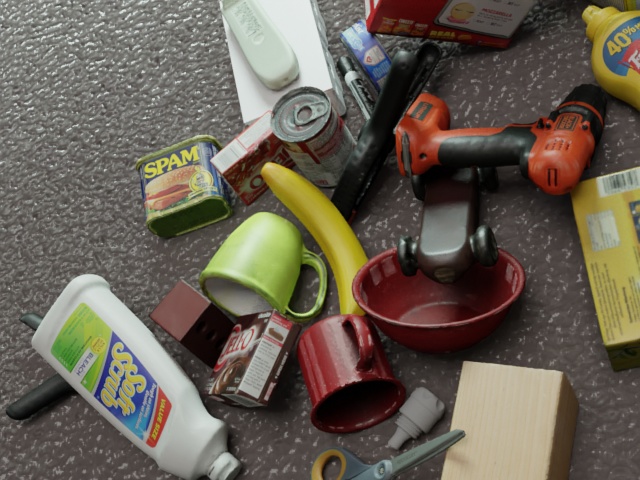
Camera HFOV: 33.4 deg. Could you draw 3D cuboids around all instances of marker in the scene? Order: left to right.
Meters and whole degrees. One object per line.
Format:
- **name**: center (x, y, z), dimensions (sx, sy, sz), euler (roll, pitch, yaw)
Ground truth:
- **marker**: center (0.047, -0.162, 1.194), dimensions (0.020, 0.020, 0.121), euler (-29, 57, 6)

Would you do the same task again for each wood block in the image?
- **wood block**: center (0.156, 0.218, 0.906), dimensions (0.091, 0.090, 0.206), euler (3, 66, 24)

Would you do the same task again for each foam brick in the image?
- **foam brick**: center (-0.127, 0.087, 1.102), dimensions (0.051, 0.078, 0.053), euler (34, 81, 35)

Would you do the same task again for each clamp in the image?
- **clamp**: center (-0.264, 0.125, 1.162), dimensions (0.171, 0.039, 0.120), euler (-12, 70, 10)
- **clamp**: center (0.060, -0.109, 1.088), dimensions (0.036, 0.164, 0.210), euler (29, 102, 8)

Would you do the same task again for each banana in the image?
- **banana**: center (0.007, 0.002, 1.086), dimensions (0.037, 0.069, 0.198), euler (-39, 71, 41)

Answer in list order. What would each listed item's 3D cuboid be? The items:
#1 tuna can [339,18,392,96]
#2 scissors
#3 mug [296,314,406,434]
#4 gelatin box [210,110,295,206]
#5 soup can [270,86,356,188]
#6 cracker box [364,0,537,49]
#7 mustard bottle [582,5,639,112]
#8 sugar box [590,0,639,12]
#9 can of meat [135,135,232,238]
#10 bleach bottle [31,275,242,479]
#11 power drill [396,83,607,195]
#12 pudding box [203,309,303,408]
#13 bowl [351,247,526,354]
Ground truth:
- **tuna can**: center (0.057, -0.198, 1.168), dimensions (0.034, 0.086, 0.086), euler (-34, 56, 5)
- **scissors**: center (0.049, 0.196, 0.958), dimensions (0.202, 0.016, 0.096), euler (-48, 37, 26)
- **mug**: center (0.027, 0.117, 1.003), dimensions (0.093, 0.117, 0.081), euler (-7, 51, -16)
- **gelatin box**: center (-0.066, -0.090, 1.171), dimensions (0.089, 0.073, 0.030), euler (-41, 57, -2)
- **soup can**: center (-0.003, -0.107, 1.135), dimensions (0.069, 0.102, 0.068), euler (-10, 60, 18)
- **cracker box**: center (0.151, -0.292, 1.071), dimensions (0.164, 0.214, 0.072), euler (4, 59, -14)
- **mustard bottle**: center (0.328, -0.174, 1.058), dimensions (0.096, 0.058, 0.192), euler (-36, 55, -2)
- **sugar box**: center (0.274, -0.305, 1.129), dimensions (0.048, 0.093, 0.176), euler (-43, 57, -4)
- **can of meat**: center (-0.152, -0.058, 1.202), dimensions (0.102, 0.057, 0.084), euler (-19, 61, 13)
- **bleach bottle**: center (-0.174, 0.149, 1.075), dimensions (0.251, 0.068, 0.102), euler (38, 98, 18)
- **power drill**: center (0.180, -0.108, 1.046), dimensions (0.188, 0.057, 0.184), euler (4, 31, 24)
- **pudding box**: center (-0.068, 0.118, 1.048), dimensions (0.114, 0.039, 0.090), euler (-15, 48, 65)
- **bowl**: center (0.112, 0.060, 1.003), dimensions (0.162, 0.055, 0.162), euler (-6, 27, 3)
